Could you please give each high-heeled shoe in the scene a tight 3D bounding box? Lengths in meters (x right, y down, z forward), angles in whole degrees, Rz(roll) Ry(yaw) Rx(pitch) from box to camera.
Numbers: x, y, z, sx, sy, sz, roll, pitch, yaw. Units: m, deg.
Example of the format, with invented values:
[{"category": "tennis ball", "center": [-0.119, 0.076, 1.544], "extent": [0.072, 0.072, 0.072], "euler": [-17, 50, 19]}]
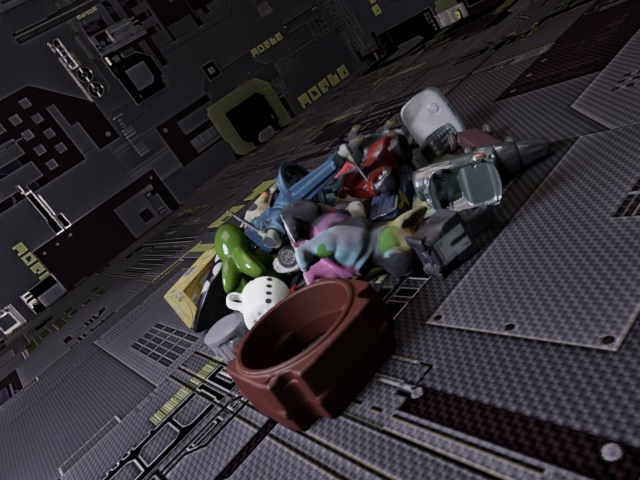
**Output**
[{"category": "high-heeled shoe", "center": [-0.222, 0.076, 1.157], "extent": [0.145, 0.086, 0.249], "euler": [12, 61, 50]}]

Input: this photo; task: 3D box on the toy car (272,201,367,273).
[{"category": "toy car", "center": [-0.002, -0.003, 0.979], "extent": [0.202, 0.056, 0.073], "euler": [-36, 7, 11]}]

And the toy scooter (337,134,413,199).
[{"category": "toy scooter", "center": [0.102, -0.132, 1.040], "extent": [0.135, 0.075, 0.184], "euler": [-22, 26, 33]}]

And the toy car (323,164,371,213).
[{"category": "toy car", "center": [0.075, -0.086, 1.140], "extent": [0.162, 0.109, 0.103], "euler": [-27, 40, -13]}]

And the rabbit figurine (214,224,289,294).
[{"category": "rabbit figurine", "center": [-0.149, 0.054, 1.026], "extent": [0.121, 0.170, 0.159], "euler": [-32, 18, 6]}]

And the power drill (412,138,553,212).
[{"category": "power drill", "center": [0.254, -0.109, 0.857], "extent": [0.232, 0.085, 0.207], "euler": [-14, 17, 23]}]

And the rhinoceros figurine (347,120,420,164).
[{"category": "rhinoceros figurine", "center": [0.153, -0.210, 1.228], "extent": [0.190, 0.112, 0.073], "euler": [-3, 36, -5]}]

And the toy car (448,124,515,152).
[{"category": "toy car", "center": [0.309, -0.181, 1.039], "extent": [0.089, 0.053, 0.202], "euler": [-16, 20, 4]}]

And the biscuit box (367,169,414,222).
[{"category": "biscuit box", "center": [0.139, -0.069, 1.029], "extent": [0.063, 0.059, 0.203], "euler": [-26, 20, 24]}]

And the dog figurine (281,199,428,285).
[{"category": "dog figurine", "center": [0.062, -0.010, 0.860], "extent": [0.219, 0.108, 0.192], "euler": [-18, 51, -4]}]

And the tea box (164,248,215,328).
[{"category": "tea box", "center": [-0.253, 0.102, 1.195], "extent": [0.068, 0.098, 0.170], "euler": [-20, 22, 35]}]

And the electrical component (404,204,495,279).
[{"category": "electrical component", "center": [0.190, -0.008, 0.772], "extent": [0.119, 0.074, 0.048], "euler": [-42, 20, -11]}]

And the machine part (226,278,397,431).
[{"category": "machine part", "center": [-0.015, 0.141, 0.724], "extent": [0.201, 0.087, 0.202], "euler": [-43, 22, -26]}]

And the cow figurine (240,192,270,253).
[{"category": "cow figurine", "center": [-0.162, -0.009, 1.284], "extent": [0.127, 0.085, 0.194], "euler": [-49, -6, -48]}]

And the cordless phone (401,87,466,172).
[{"category": "cordless phone", "center": [0.219, -0.227, 1.152], "extent": [0.184, 0.146, 0.089], "euler": [-45, 13, -35]}]

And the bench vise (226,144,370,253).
[{"category": "bench vise", "center": [-0.035, -0.086, 0.991], "extent": [0.240, 0.129, 0.224], "euler": [-37, 8, 29]}]

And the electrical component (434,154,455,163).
[{"category": "electrical component", "center": [0.241, -0.146, 1.062], "extent": [0.063, 0.021, 0.094], "euler": [-35, 17, -1]}]
